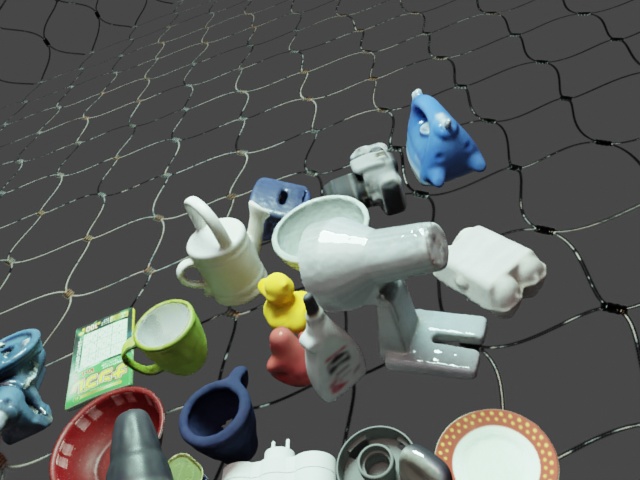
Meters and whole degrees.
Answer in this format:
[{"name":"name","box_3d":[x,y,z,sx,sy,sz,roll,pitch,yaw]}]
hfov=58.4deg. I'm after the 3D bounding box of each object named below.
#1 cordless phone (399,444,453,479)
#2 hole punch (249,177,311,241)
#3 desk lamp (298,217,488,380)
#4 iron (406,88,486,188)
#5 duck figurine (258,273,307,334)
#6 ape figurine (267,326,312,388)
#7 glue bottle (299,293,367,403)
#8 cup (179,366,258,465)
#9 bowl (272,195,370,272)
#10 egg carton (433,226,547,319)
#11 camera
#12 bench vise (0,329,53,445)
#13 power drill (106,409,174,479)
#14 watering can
[{"name":"cordless phone","box_3d":[0.129,0.263,0.495,0.147,0.185,0.094,20,53,40]},{"name":"hole punch","box_3d":[-0.069,-0.065,1.055,0.101,0.091,0.108,-8,40,16]},{"name":"desk lamp","box_3d":[0.095,0.063,0.728,0.202,0.214,0.118,2,43,26]},{"name":"iron","box_3d":[0.207,-0.209,1.062,0.118,0.142,0.257,-20,38,0]},{"name":"duck figurine","box_3d":[-0.051,0.089,0.867,0.104,0.086,0.078,16,51,37]},{"name":"ape figurine","box_3d":[-0.041,0.152,0.781,0.078,0.092,0.076,-27,38,-7]},{"name":"glue bottle","box_3d":[0.007,0.129,0.721,0.078,0.173,0.037,-39,41,-22]},{"name":"cup","box_3d":[-0.111,0.228,0.720,0.091,0.095,0.118,2,43,26]},{"name":"bowl","box_3d":[0.009,0.003,0.952,0.167,0.075,0.167,-12,39,10]},{"name":"egg carton","box_3d":[0.233,0.043,0.807,0.107,0.069,0.149,-36,41,-19]},{"name":"camera","box_3d":[0.073,-0.108,1.035,0.136,0.101,0.143,-18,38,3]},{"name":"bench vise","box_3d":[-0.471,0.177,0.842,0.122,0.220,0.206,-37,41,-19]},{"name":"power drill","box_3d":[-0.140,0.304,0.549,0.075,0.209,0.229,-23,38,-3]},{"name":"watering can","box_3d":[-0.158,0.003,0.930,0.100,0.194,0.173,10,47,33]}]
